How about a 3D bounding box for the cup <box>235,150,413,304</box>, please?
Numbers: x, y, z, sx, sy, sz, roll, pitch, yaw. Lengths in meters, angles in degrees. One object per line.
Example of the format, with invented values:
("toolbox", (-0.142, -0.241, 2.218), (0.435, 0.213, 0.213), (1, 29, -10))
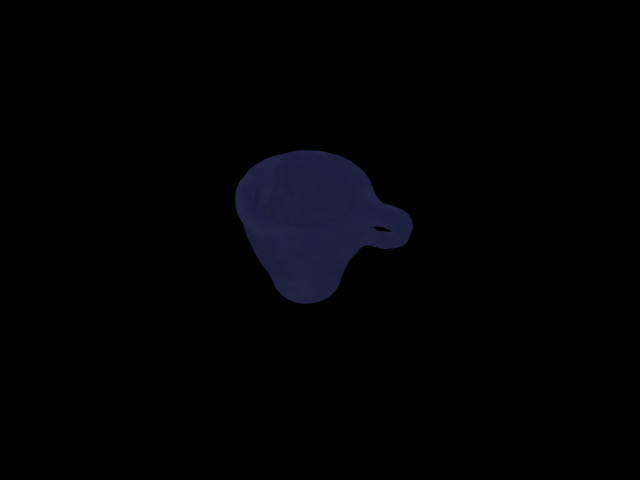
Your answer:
("cup", (0.004, 0.001, 0.400), (0.117, 0.095, 0.092), (13, 47, 13))
